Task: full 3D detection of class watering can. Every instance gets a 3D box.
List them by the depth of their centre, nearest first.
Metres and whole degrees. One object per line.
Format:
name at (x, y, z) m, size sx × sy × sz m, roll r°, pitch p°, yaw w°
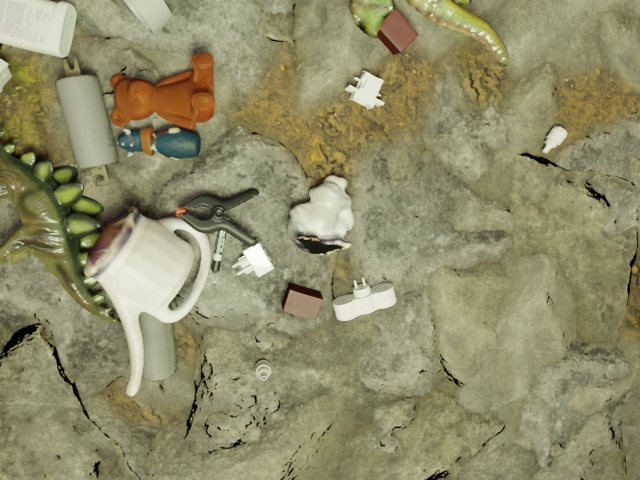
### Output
watering can at (-0.335, 0.086, 0.960) m, size 0.222 × 0.103 × 0.355 m, roll 39°, pitch 54°, yaw -26°

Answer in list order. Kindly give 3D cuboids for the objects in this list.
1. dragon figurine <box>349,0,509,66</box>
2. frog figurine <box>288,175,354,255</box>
dragon figurine at (0.170, -0.464, 0.984) m, size 0.243 × 0.121 × 0.412 m, roll -29°, pitch 85°, yaw -4°
frog figurine at (0.003, -0.054, 1.078) m, size 0.137 × 0.120 × 0.162 m, roll 3°, pitch 65°, yaw -1°
